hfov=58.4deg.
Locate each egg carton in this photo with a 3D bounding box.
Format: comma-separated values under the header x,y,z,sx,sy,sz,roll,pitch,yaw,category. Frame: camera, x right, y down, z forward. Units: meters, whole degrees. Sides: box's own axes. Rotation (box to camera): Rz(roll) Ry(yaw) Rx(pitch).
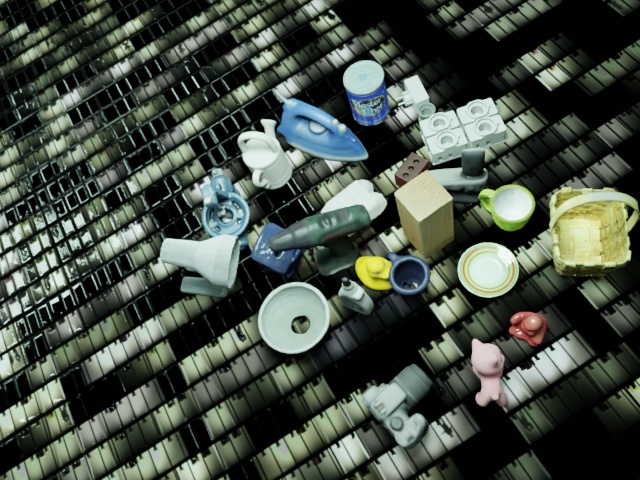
x,y,z,sx,sy,sz,roll,pitch,yaw,category
0.083,-0.075,1.399,0.150,0.069,0.107,-39,64,-5,egg carton

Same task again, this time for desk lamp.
x,y,z,sx,sy,sz,roll,pitch,yaw,category
-0.266,0.060,1.341,0.202,0.214,0.118,3,67,15,desk lamp

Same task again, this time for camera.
x,y,z,sx,sy,sz,roll,pitch,yaw,category
0.176,0.332,1.178,0.137,0.101,0.143,-42,64,-7,camera

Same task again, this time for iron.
x,y,z,sx,sy,sz,roll,pitch,yaw,category
0.005,-0.294,1.474,0.257,0.142,0.119,26,75,22,iron

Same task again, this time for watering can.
x,y,z,sx,sy,sz,roll,pitch,yaw,category
-0.145,-0.223,1.449,0.101,0.194,0.172,-15,64,7,watering can

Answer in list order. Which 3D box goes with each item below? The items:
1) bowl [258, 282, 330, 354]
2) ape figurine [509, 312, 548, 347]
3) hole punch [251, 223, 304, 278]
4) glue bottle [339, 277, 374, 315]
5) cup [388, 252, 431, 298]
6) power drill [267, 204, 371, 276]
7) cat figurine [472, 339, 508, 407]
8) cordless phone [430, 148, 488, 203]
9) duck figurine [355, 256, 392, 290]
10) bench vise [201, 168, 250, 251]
x,y,z,sx,sy,sz,roll,pitch,yaw,category
-0.052,0.186,1.312,0.167,0.075,0.167,-5,66,11,bowl
0.437,0.179,1.188,0.076,0.092,0.077,-21,63,4,ape figurine
-0.099,0.024,1.386,0.100,0.091,0.109,18,72,20,hole punch
0.071,0.116,1.258,0.078,0.173,0.037,23,74,22,glue bottle
0.195,0.084,1.287,0.092,0.095,0.117,-38,64,-5,cup
0.012,0.005,1.302,0.229,0.209,0.075,-25,63,2,power drill
0.343,0.267,1.157,0.067,0.118,0.128,-8,65,10,cat figurine
0.313,-0.164,1.318,0.147,0.185,0.094,-5,65,12,cordless phone
0.126,0.066,1.316,0.104,0.086,0.077,29,76,23,duck figurine
-0.254,-0.092,1.403,0.121,0.220,0.207,-35,63,-3,bench vise
